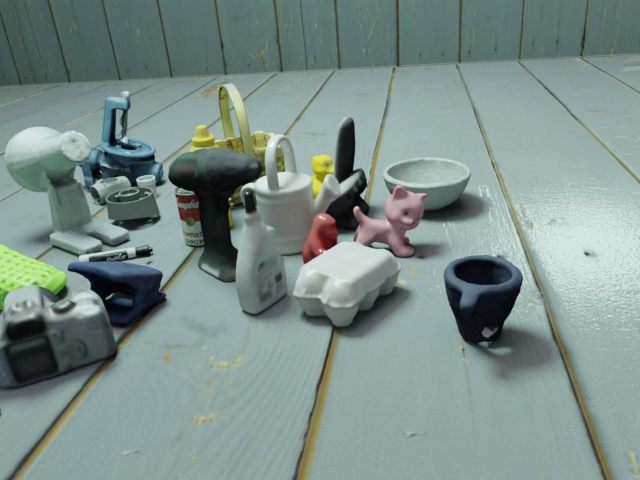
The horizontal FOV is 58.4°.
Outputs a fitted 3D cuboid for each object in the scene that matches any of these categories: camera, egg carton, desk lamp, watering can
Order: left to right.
[{"bbox_3d":[-0.352,0.100,0.741,0.143,0.101,0.136,-15,27,-21],"label":"camera"},{"bbox_3d":[-0.465,-0.101,1.054,0.202,0.214,0.118,14,31,34],"label":"desk lamp"},{"bbox_3d":[-0.052,-0.082,0.967,0.173,0.194,0.101,-5,25,0],"label":"watering can"},{"bbox_3d":[0.039,0.057,0.803,0.107,0.069,0.151,15,32,36],"label":"egg carton"}]

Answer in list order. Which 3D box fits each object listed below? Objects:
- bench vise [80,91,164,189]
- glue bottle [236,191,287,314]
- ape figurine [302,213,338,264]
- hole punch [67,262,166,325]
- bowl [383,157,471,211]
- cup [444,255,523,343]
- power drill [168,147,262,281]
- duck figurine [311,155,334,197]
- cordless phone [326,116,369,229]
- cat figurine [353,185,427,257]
[{"bbox_3d":[-0.478,-0.222,1.306,0.208,0.220,0.121,-11,26,-14],"label":"bench vise"},{"bbox_3d":[-0.087,0.013,0.795,0.037,0.173,0.078,15,32,36],"label":"glue bottle"},{"bbox_3d":[0.008,0.003,0.896,0.076,0.092,0.078,5,27,20],"label":"ape figurine"},{"bbox_3d":[-0.294,0.058,0.832,0.108,0.091,0.101,8,28,25],"label":"hole punch"},{"bbox_3d":[0.204,-0.100,1.102,0.167,0.075,0.167,-4,25,2],"label":"bowl"},{"bbox_3d":[0.191,0.083,0.691,0.091,0.095,0.118,9,28,26],"label":"cup"},{"bbox_3d":[-0.154,-0.048,0.895,0.076,0.209,0.228,-25,32,-36],"label":"power drill"},{"bbox_3d":[0.002,-0.136,1.199,0.104,0.086,0.078,6,27,22],"label":"duck figurine"},{"bbox_3d":[0.034,-0.123,1.050,0.094,0.185,0.148,2,26,14],"label":"cordless phone"},{"bbox_3d":[0.115,-0.036,0.930,0.128,0.118,0.067,-5,25,-1],"label":"cat figurine"}]
